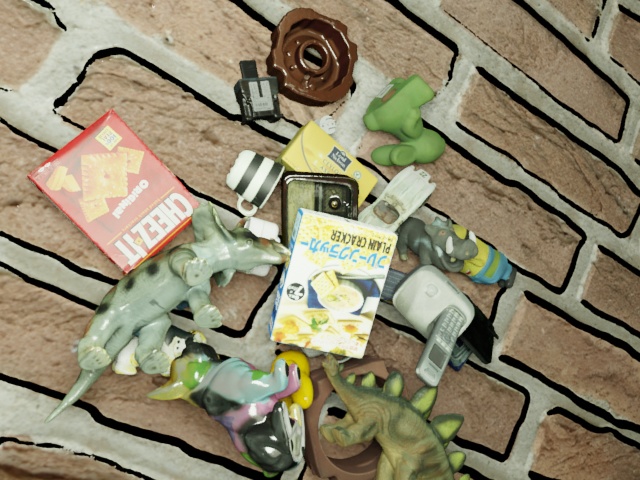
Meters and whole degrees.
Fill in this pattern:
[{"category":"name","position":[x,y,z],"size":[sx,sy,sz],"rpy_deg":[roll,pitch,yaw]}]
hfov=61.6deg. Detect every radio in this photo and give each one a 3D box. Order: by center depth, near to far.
[{"category":"radio","position":[-0.002,-0.003,0.932],"size":[0.131,0.073,0.229],"rpy_deg":[-1,105,-7]}]

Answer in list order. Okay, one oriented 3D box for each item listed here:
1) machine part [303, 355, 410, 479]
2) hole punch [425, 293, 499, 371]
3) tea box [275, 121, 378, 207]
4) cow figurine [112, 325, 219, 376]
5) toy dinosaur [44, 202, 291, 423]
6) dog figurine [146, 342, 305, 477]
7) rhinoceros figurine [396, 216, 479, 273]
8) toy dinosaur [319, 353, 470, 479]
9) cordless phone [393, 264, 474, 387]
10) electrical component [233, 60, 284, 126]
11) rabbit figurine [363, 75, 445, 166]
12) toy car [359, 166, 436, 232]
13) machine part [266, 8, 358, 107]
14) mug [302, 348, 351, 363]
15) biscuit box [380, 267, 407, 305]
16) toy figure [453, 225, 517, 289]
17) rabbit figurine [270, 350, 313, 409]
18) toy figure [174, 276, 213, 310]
[{"category":"machine part","position":[0.061,0.321,0.971],"size":[0.201,0.087,0.201],"rpy_deg":[-13,90,-22]},{"category":"hole punch","position":[0.284,0.187,1.078],"size":[0.142,0.092,0.116],"rpy_deg":[45,43,-11]},{"category":"tea box","position":[0.010,-0.124,0.990],"size":[0.169,0.068,0.098],"rpy_deg":[38,75,-14]},{"category":"cow figurine","position":[-0.246,0.169,0.872],"size":[0.167,0.068,0.098],"rpy_deg":[4,81,-21]},{"category":"toy dinosaur","position":[-0.243,0.084,0.795],"size":[0.405,0.192,0.131],"rpy_deg":[-33,119,0]},{"category":"dog figurine","position":[-0.137,0.241,0.781],"size":[0.219,0.108,0.191],"rpy_deg":[-7,76,14]},{"category":"rhinoceros figurine","position":[0.218,0.007,1.003],"size":[0.073,0.190,0.112],"rpy_deg":[-9,108,-25]},{"category":"toy dinosaur","position":[0.156,0.351,0.908],"size":[0.198,0.105,0.471],"rpy_deg":[-43,106,-22]},{"category":"cordless phone","position":[0.179,0.148,0.930],"size":[0.146,0.089,0.184],"rpy_deg":[44,50,-13]},{"category":"electrical component","position":[-0.113,-0.268,0.963],"size":[0.075,0.048,0.119],"rpy_deg":[-7,91,-23]},{"category":"rabbit figurine","position":[0.174,-0.208,1.036],"size":[0.170,0.121,0.159],"rpy_deg":[46,77,-22]},{"category":"toy car","position":[0.134,-0.057,1.015],"size":[0.074,0.056,0.202],"rpy_deg":[42,85,17]},{"category":"machine part","position":[-0.015,-0.336,1.002],"size":[0.179,0.056,0.179],"rpy_deg":[1,87,-22]},{"category":"mug","position":[0.015,0.173,0.971],"size":[0.107,0.081,0.109],"rpy_deg":[-29,100,-10]},{"category":"biscuit box","position":[0.152,0.096,1.036],"size":[0.202,0.059,0.063],"rpy_deg":[20,78,-19]},{"category":"toy figure","position":[0.315,0.036,1.094],"size":[0.180,0.082,0.089],"rpy_deg":[23,60,-11]},{"category":"rabbit figurine","position":[-0.079,0.246,0.901],"size":[0.122,0.162,0.173],"rpy_deg":[47,54,0]},{"category":"toy figure","position":[-0.197,0.050,0.902],"size":[0.154,0.064,0.057],"rpy_deg":[-60,141,-10]}]
